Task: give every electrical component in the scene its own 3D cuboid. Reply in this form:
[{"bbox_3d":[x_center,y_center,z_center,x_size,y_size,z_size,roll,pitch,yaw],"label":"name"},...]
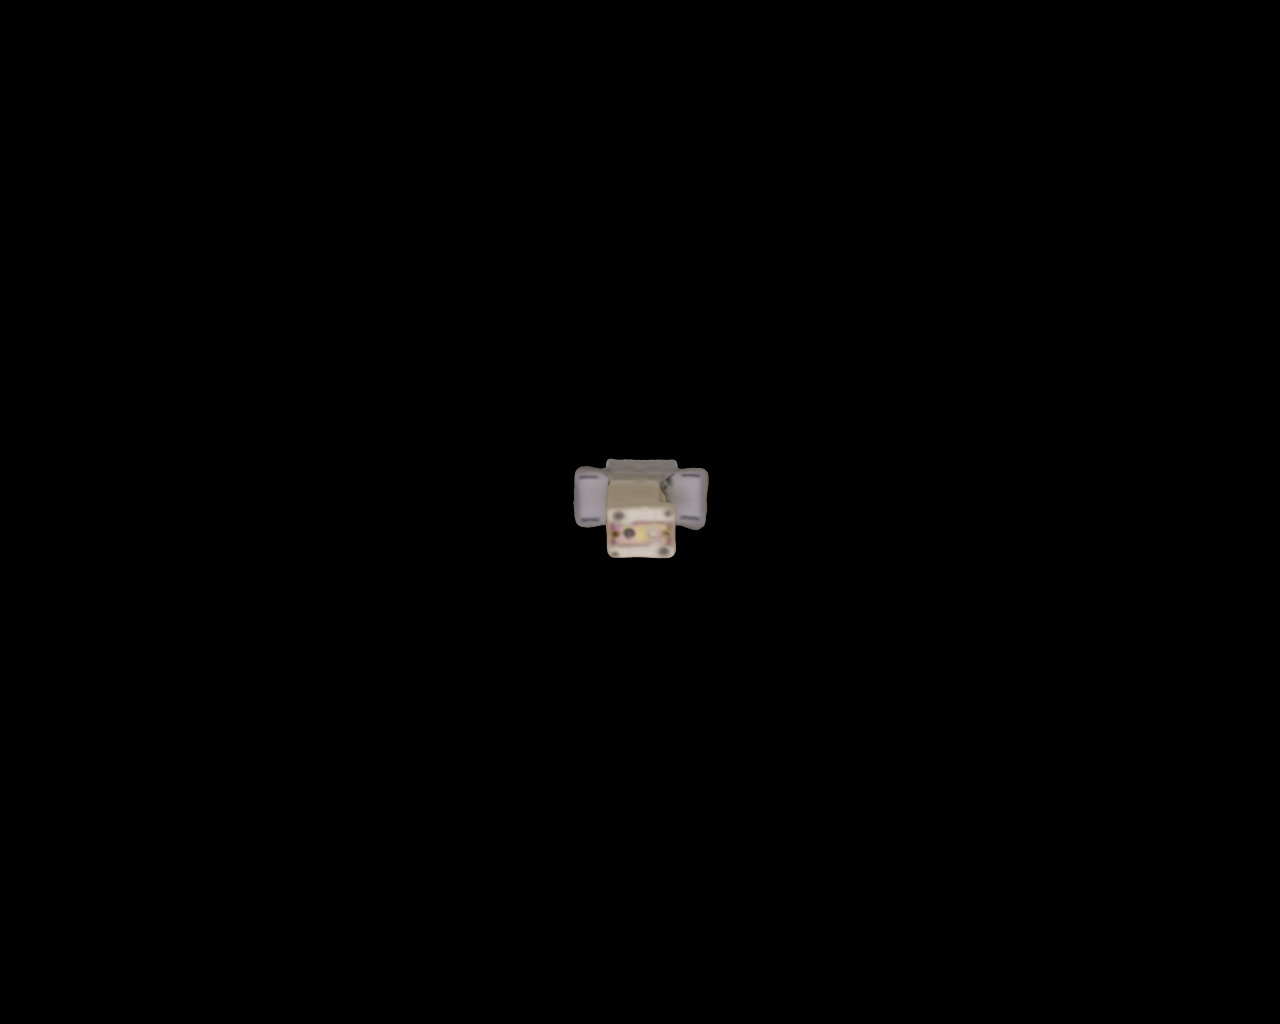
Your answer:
[{"bbox_3d":[0.001,-0.003,0.650,0.081,0.042,0.064,0,32,0],"label":"electrical component"}]
